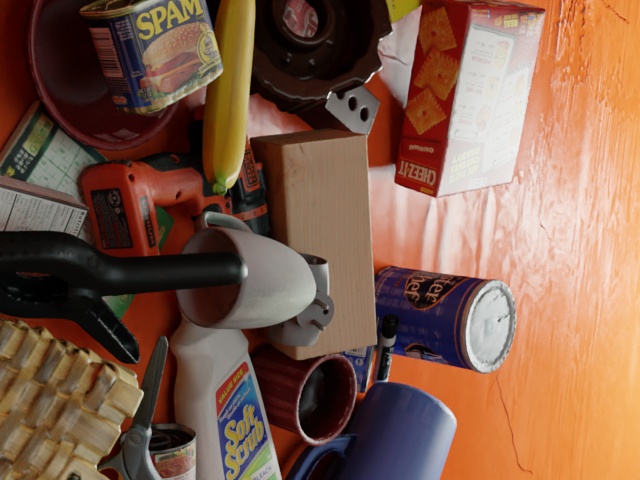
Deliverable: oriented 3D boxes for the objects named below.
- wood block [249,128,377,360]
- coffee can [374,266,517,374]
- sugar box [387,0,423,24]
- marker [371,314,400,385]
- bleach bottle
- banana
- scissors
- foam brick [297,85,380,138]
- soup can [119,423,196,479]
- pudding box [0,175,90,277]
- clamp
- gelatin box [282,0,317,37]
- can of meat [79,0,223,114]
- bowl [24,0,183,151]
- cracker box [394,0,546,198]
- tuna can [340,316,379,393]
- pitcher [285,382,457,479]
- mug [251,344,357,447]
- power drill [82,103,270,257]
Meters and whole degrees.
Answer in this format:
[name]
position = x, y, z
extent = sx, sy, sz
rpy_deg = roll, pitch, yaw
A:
[wood block]
position = -0.007, 0.001, 1.039
extent = 0.090, 0.090, 0.206
rpy_deg = -9, 103, -23
[coffee can]
position = 0.132, 0.087, 1.190
extent = 0.102, 0.141, 0.103
rpy_deg = -9, 102, -48
[sugar box]
position = 0.104, -0.310, 1.173
extent = 0.176, 0.048, 0.093
rpy_deg = -38, 123, -38
[marker]
position = 0.072, 0.122, 1.178
extent = 0.020, 0.020, 0.121
rpy_deg = -45, 155, -35
[bleach bottle]
position = -0.097, 0.171, 1.002
extent = 0.102, 0.068, 0.251
rpy_deg = -28, 114, -44
[banana]
position = -0.075, -0.126, 0.906
extent = 0.037, 0.070, 0.198
rpy_deg = 7, 78, -19
[scissors]
position = -0.138, 0.178, 0.886
extent = 0.202, 0.096, 0.016
rpy_deg = -56, 178, 25
[foam brick]
position = 0.014, -0.140, 1.091
extent = 0.078, 0.051, 0.053
rpy_deg = 35, 69, -45
[soup can]
position = -0.142, 0.223, 0.952
extent = 0.068, 0.069, 0.102
rpy_deg = -14, 107, -47
[pudding box]
position = -0.242, -0.001, 0.809
extent = 0.113, 0.039, 0.090
rpy_deg = 17, 97, -47
[clamp]
position = -0.169, 0.030, 0.792
extent = 0.209, 0.165, 0.036
rpy_deg = 25, 43, -42
[gelatin box]
position = -0.028, -0.195, 1.050
extent = 0.073, 0.030, 0.089
rpy_deg = 39, 67, -44
[can of meat]
position = -0.128, -0.155, 0.837
extent = 0.101, 0.058, 0.084
rpy_deg = -37, 124, -40
[bowl]
position = -0.181, -0.154, 0.862
extent = 0.161, 0.055, 0.162
rpy_deg = -9, 102, -48
[cracker box]
position = 0.170, -0.167, 1.222
extent = 0.163, 0.072, 0.214
rpy_deg = -12, 117, -48
[tuna can]
position = 0.040, 0.119, 1.138
extent = 0.086, 0.034, 0.086
rpy_deg = 11, 89, -85
[pitcher]
position = 0.049, 0.273, 1.143
extent = 0.149, 0.145, 0.242
rpy_deg = 75, 37, -56
[mug]
position = -0.016, 0.151, 1.072
extent = 0.117, 0.082, 0.093
rpy_deg = 14, 88, -50
[power drill]
position = -0.115, -0.020, 0.938
extent = 0.187, 0.057, 0.184
rpy_deg = -28, 108, -54
